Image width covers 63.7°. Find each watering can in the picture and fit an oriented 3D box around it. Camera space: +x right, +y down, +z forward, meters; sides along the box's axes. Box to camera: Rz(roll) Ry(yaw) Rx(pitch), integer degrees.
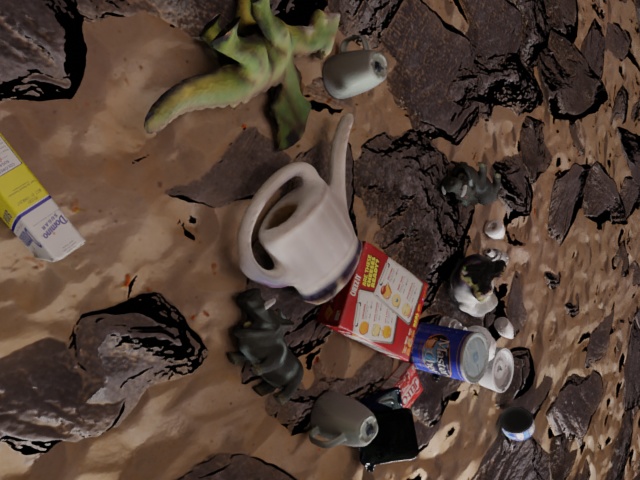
[{"bbox_3d":[0.003,-0.044,0.870,0.354,0.104,0.221,-50,122,-30],"label":"watering can"}]

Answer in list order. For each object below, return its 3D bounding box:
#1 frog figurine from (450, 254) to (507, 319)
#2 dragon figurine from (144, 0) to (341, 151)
[{"bbox_3d":[0.369,0.114,1.230,0.156,0.123,0.140,80,25,-60],"label":"frog figurine"},{"bbox_3d":[-0.084,-0.244,0.803,0.238,0.122,0.417,51,59,-40],"label":"dragon figurine"}]
